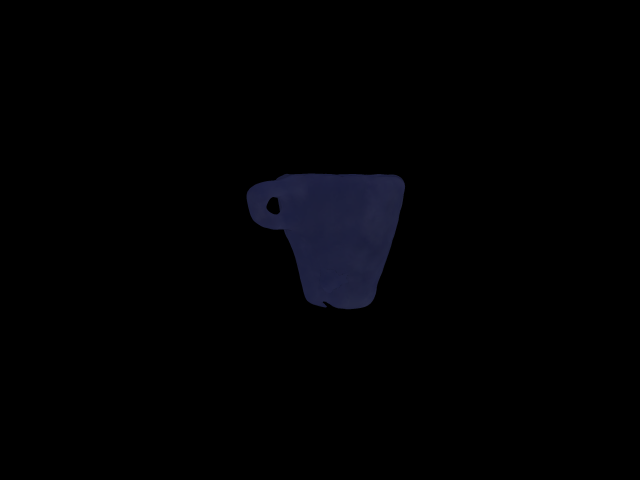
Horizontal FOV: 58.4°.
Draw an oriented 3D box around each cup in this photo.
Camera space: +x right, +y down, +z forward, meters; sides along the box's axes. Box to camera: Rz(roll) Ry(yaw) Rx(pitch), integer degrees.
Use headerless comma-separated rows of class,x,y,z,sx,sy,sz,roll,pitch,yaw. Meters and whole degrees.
cup,0.004,0.001,0.400,0.118,0.095,0.091,-5,9,-36
